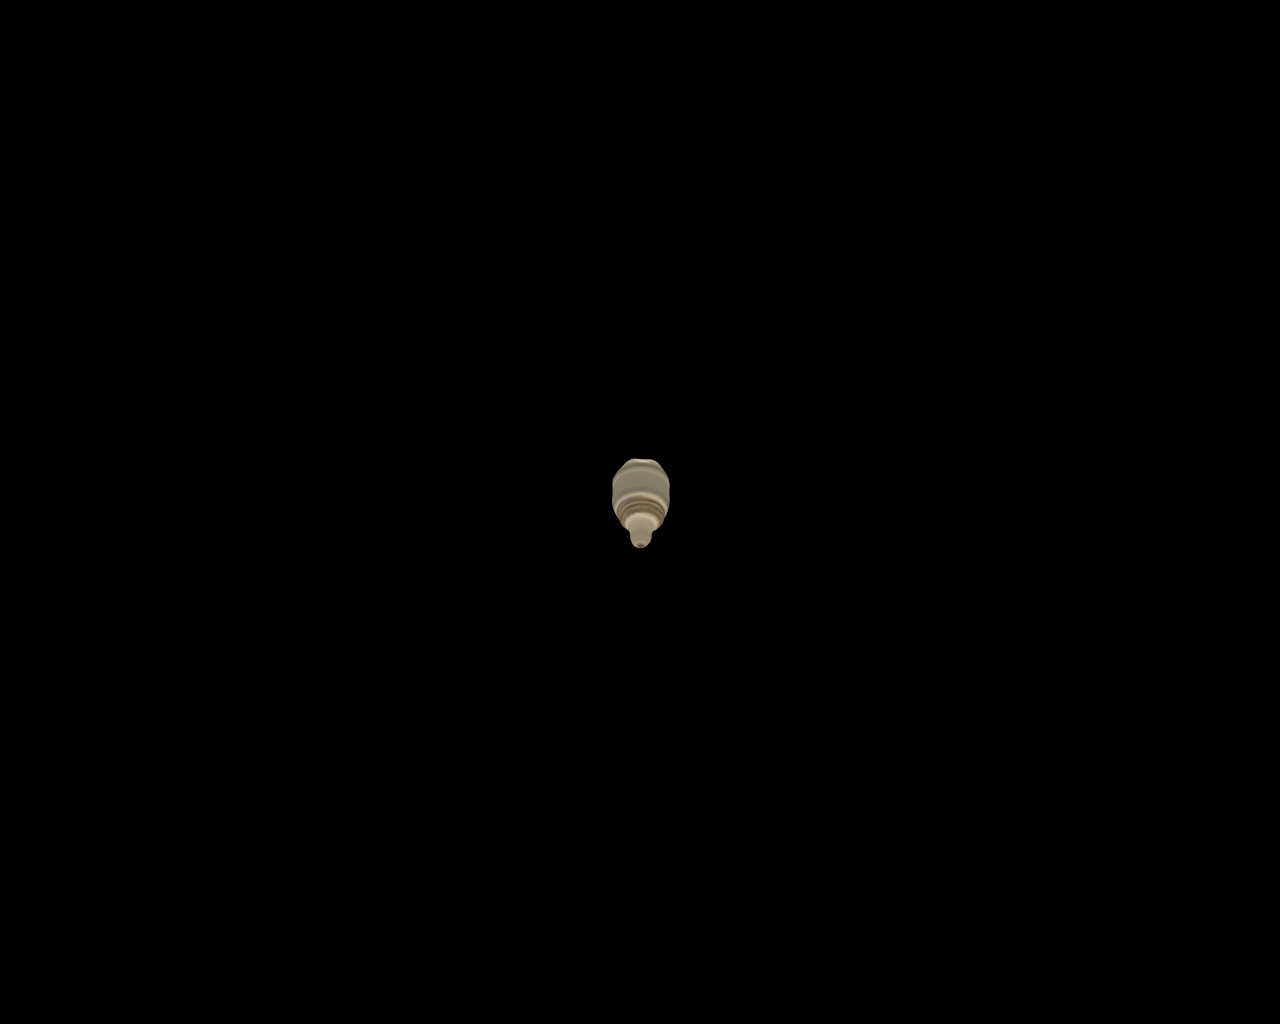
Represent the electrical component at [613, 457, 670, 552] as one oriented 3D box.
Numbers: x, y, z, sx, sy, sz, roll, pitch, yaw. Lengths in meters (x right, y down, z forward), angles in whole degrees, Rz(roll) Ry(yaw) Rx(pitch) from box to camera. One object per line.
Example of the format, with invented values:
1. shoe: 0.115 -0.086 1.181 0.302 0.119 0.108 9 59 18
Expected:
1. electrical component: 0.001 -0.003 0.650 0.035 0.061 0.035 0 -42 0
